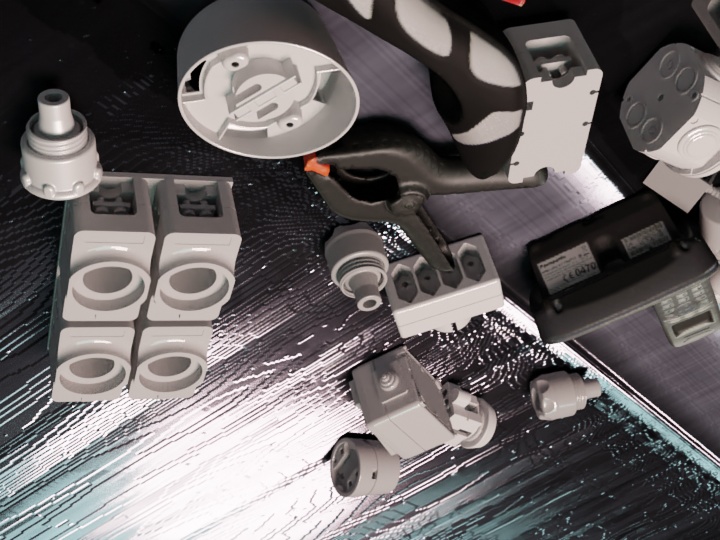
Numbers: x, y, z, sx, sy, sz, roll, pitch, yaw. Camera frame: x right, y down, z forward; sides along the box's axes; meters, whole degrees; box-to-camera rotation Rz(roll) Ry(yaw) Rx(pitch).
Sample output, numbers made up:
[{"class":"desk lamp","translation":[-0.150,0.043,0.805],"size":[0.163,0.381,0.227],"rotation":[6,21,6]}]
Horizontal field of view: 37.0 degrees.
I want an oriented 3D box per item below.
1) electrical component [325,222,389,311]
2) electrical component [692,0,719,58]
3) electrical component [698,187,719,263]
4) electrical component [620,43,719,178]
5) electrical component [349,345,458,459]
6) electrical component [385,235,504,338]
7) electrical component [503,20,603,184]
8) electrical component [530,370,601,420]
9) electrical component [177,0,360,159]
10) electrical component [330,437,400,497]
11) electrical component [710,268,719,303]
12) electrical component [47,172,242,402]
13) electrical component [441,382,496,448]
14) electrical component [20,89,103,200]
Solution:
[{"class":"electrical component","translation":[0.000,0.000,0.770],"size":[0.043,0.062,0.043],"rotation":[-10,143,-8]},{"class":"electrical component","translation":[0.312,-0.178,0.658],"size":[0.186,0.060,0.105],"rotation":[2,139,-22]},{"class":"electrical component","translation":[0.289,-0.032,0.852],"size":[0.040,0.040,0.078],"rotation":[-18,143,2]},{"class":"electrical component","translation":[0.214,-0.104,0.702],"size":[0.051,0.080,0.080],"rotation":[16,133,-28]},{"class":"electrical component","translation":[0.032,0.114,0.927],"size":[0.061,0.061,0.096],"rotation":[-26,142,14]},{"class":"electrical component","translation":[0.067,0.023,0.836],"size":[0.083,0.047,0.075],"rotation":[-18,143,2]},{"class":"electrical component","translation":[0.113,-0.108,0.679],"size":[0.050,0.055,0.089],"rotation":[-10,143,-8]},{"class":"electrical component","translation":[0.193,0.115,1.002],"size":[0.062,0.043,0.043],"rotation":[-10,142,-10]},{"class":"electrical component","translation":[-0.055,-0.107,0.612],"size":[0.099,0.064,0.099],"rotation":[-10,142,-8]},{"class":"electrical component","translation":[0.006,0.187,1.017],"size":[0.047,0.055,0.055],"rotation":[6,138,-32]},{"class":"electrical component","translation":[0.310,0.012,0.921],"size":[0.035,0.035,0.061],"rotation":[9,138,-29]},{"class":"electrical component","translation":[-0.153,0.020,0.742],"size":[0.105,0.060,0.186],"rotation":[1,140,-21]},{"class":"electrical component","translation":[0.092,0.137,0.992],"size":[0.055,0.048,0.066],"rotation":[22,129,-29]},{"class":"electrical component","translation":[-0.176,-0.075,0.627],"size":[0.048,0.048,0.062],"rotation":[-5,135,-14]}]
